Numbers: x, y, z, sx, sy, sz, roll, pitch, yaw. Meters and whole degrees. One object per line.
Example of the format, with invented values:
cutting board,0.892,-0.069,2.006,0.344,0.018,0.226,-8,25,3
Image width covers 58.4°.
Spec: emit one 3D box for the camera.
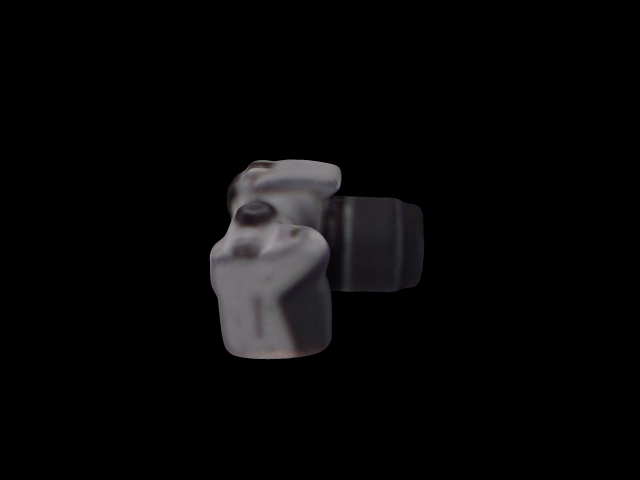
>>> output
camera,0.004,0.001,0.400,0.136,0.101,0.143,1,28,3
